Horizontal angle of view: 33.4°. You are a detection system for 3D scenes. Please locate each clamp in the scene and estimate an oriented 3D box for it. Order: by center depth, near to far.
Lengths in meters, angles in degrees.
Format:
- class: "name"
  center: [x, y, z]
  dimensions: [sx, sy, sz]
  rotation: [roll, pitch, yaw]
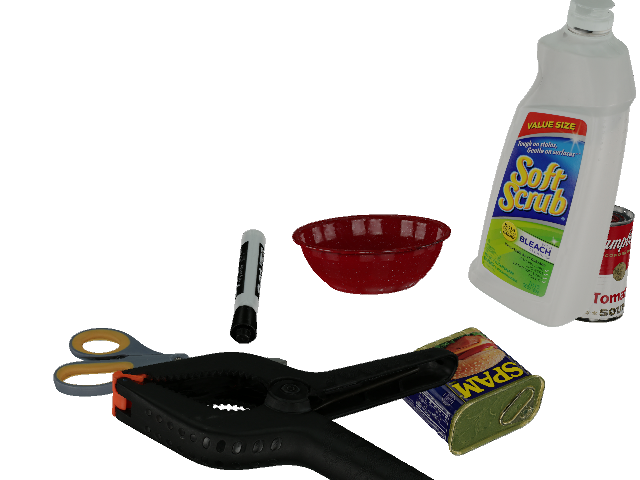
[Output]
- class: "clamp"
  center: [-0.012, 0.095, 0.613]
  dimensions: [0.210, 0.036, 0.164]
  rotation: [9, 24, 7]

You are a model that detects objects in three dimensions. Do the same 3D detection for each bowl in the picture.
- class: "bowl"
  center: [0.053, 0.016, 1.086]
  dimensions: [0.162, 0.055, 0.162]
  rotation: [-3, 13, 1]

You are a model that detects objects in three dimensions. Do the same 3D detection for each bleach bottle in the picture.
- class: "bleach bottle"
  center: [0.175, -0.061, 0.796]
  dimensions: [0.067, 0.251, 0.103]
  rotation: [-25, 42, -34]

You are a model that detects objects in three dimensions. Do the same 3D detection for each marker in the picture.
- class: "marker"
  center: [-0.053, 0.033, 0.789]
  dimensions: [0.020, 0.020, 0.121]
  rotation: [0, 35, 1]

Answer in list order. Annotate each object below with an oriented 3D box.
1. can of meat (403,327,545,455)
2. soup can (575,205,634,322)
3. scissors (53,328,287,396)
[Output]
- class: "can of meat"
  center: [0.127, 0.127, 0.923]
  dimensions: [0.101, 0.057, 0.084]
  rotation: [-17, 38, -29]
- class: "soup can"
  center: [0.265, 0.021, 1.039]
  dimensions: [0.068, 0.102, 0.068]
  rotation: [0, 18, 0]
- class: "scissors"
  center: [-0.140, 0.101, 0.961]
  dimensions: [0.201, 0.016, 0.096]
  rotation: [-8, 33, -18]
